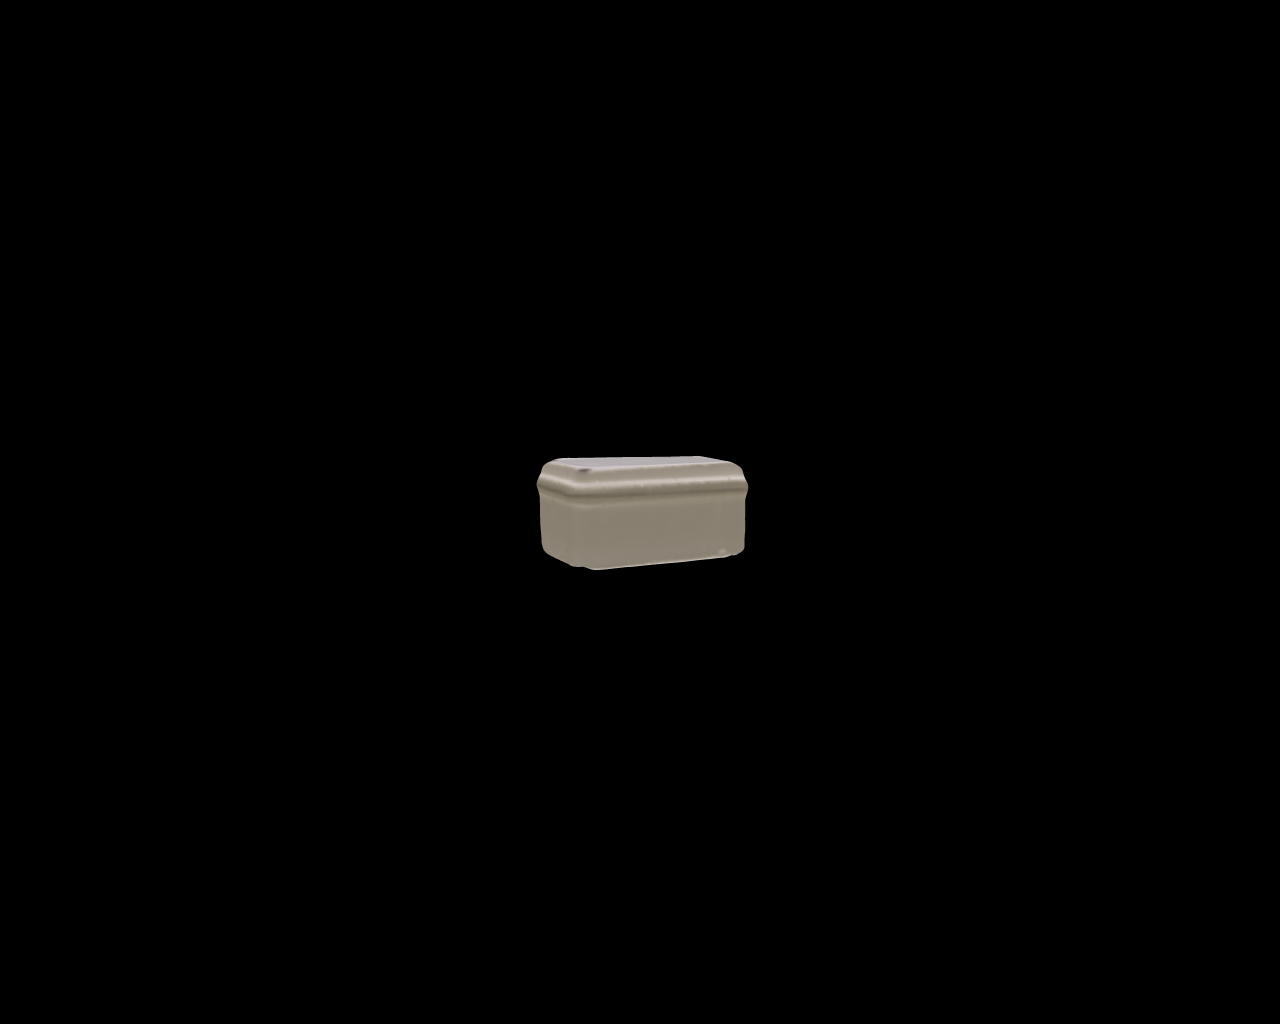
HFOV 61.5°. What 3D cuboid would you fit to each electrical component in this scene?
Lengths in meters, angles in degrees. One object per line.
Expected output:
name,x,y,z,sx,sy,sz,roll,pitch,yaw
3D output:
electrical component,0.001,-0.003,0.650,0.113,0.057,0.078,-3,8,-22
